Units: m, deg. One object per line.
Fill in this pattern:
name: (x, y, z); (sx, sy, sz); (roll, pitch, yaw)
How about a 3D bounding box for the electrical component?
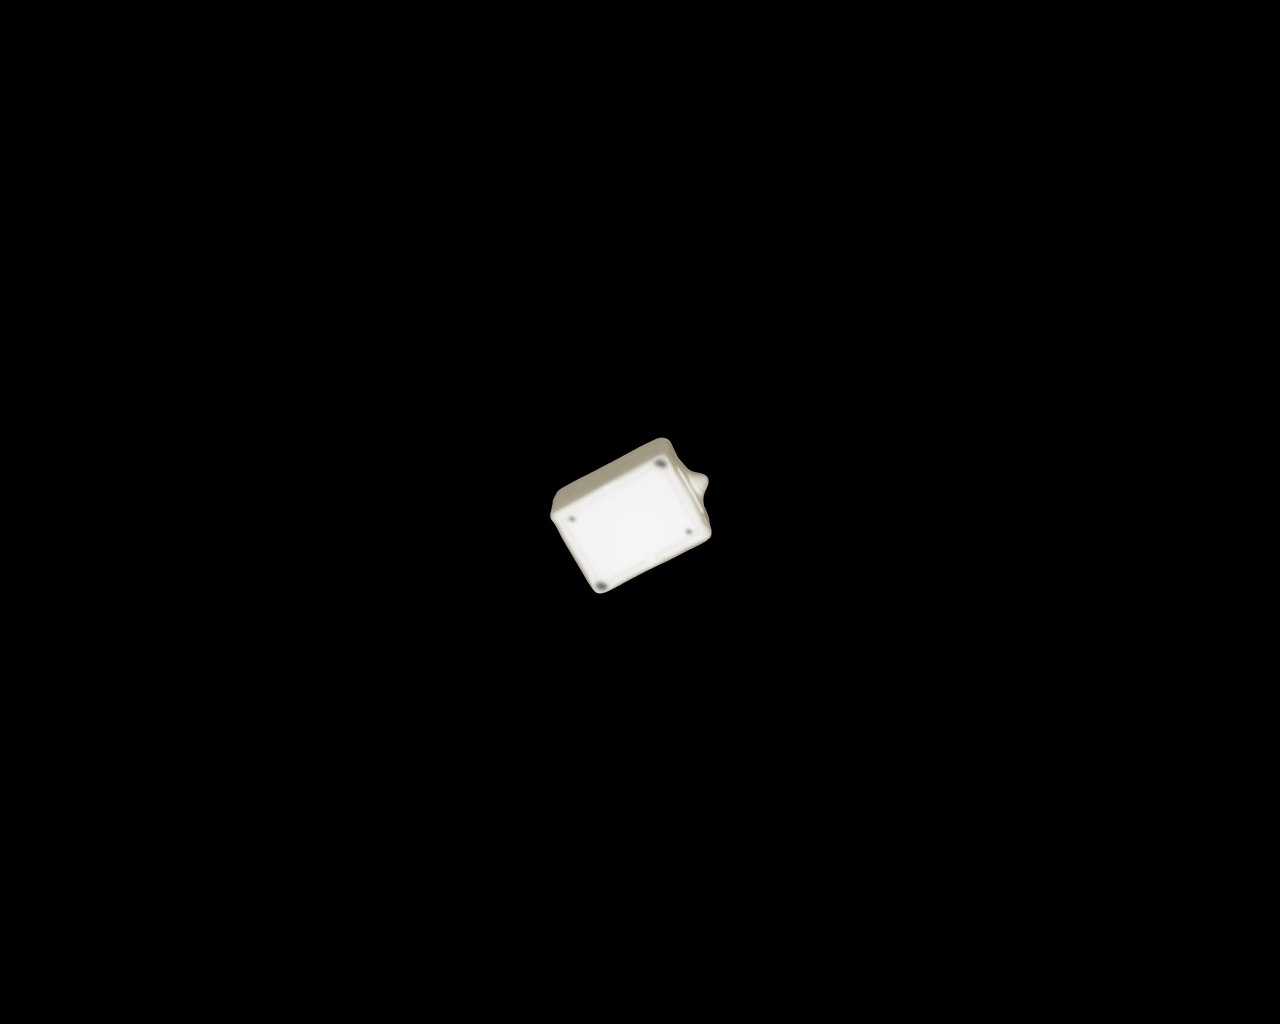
electrical component: (0.001, -0.003, 0.650); (0.096, 0.061, 0.061); (-27, 14, 7)
